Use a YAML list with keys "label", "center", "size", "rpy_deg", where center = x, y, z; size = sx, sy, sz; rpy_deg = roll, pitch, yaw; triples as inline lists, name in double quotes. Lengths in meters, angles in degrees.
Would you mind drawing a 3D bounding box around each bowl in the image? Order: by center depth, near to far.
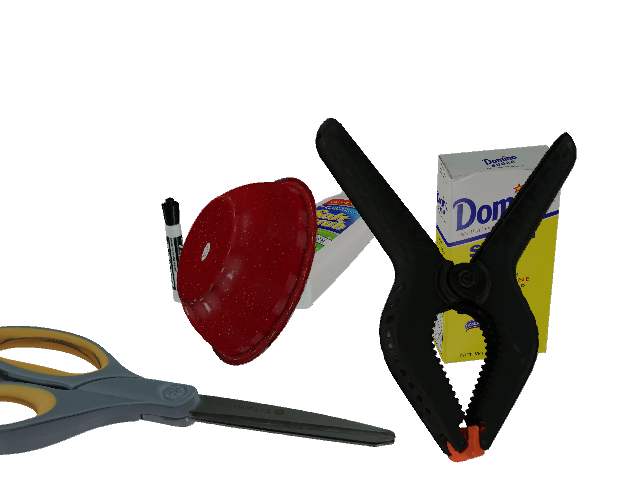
- label: "bowl"
  center: [-0.070, 0.016, 0.856]
  size: [0.055, 0.162, 0.162]
  rpy_deg: [22, -11, -29]

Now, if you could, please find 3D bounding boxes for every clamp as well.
- label: "clamp"
  center: [0.070, 0.021, 0.629]
  size: [0.164, 0.210, 0.036]
  rpy_deg: [8, -18, -8]

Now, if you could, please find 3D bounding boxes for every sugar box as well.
- label: "sugar box"
  center: [0.142, 0.013, 0.871]
  size: [0.093, 0.176, 0.048]
  rpy_deg: [-6, 31, -7]

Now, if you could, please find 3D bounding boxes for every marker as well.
- label: "marker"
  center: [-0.160, 0.011, 1.180]
  size: [0.020, 0.121, 0.020]
  rpy_deg: [-4, 23, 1]

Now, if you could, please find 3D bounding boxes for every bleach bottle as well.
- label: "bleach bottle"
  center: [0.008, -0.010, 1.325]
  size: [0.103, 0.068, 0.250]
  rpy_deg: [15, 36, 25]

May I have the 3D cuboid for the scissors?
- label: "scissors"
  center: [-0.079, 0.077, 0.453]
  size: [0.202, 0.016, 0.096]
  rpy_deg: [14, 28, 25]
